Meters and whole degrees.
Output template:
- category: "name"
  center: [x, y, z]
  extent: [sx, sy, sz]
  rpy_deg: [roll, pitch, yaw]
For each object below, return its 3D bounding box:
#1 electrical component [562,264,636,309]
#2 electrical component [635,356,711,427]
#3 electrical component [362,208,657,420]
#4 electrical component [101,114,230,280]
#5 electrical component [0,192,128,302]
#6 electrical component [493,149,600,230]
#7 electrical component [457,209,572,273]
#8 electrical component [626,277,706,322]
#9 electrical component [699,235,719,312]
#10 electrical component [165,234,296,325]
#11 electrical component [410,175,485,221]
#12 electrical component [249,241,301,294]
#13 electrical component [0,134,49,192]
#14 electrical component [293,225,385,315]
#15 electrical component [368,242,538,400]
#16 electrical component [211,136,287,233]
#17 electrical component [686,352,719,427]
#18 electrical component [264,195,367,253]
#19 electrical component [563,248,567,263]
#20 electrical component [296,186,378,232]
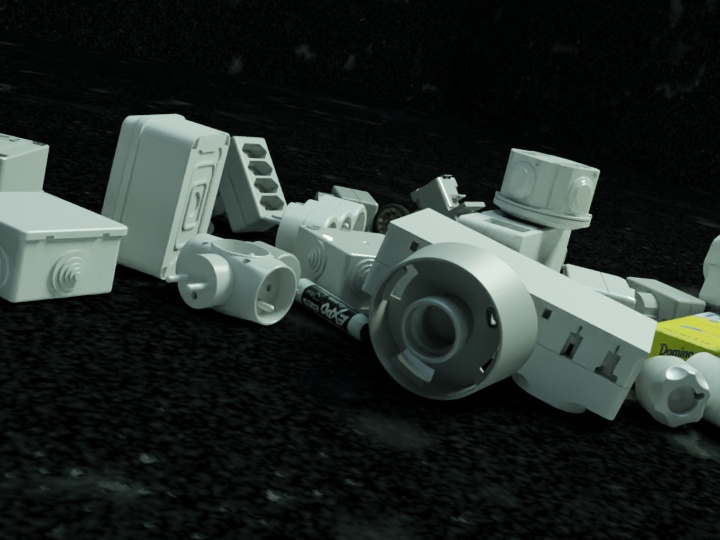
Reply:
- category: "electrical component"
  center: [0.184, 0.039, 0.847]
  extent: [0.061, 0.061, 0.096]
  rpy_deg: [14, 12, 5]
- category: "electrical component"
  center: [0.210, 0.079, 0.739]
  extent: [0.043, 0.043, 0.062]
  rpy_deg: [11, 12, -9]
- category: "electrical component"
  center: [0.104, 0.029, 0.747]
  extent: [0.186, 0.060, 0.105]
  rpy_deg: [27, 15, 12]
- category: "electrical component"
  center: [-0.149, -0.057, 0.807]
  extent: [0.057, 0.113, 0.078]
  rpy_deg: [19, 13, 11]
- category: "electrical component"
  center: [-0.216, -0.016, 0.702]
  extent: [0.100, 0.048, 0.100]
  rpy_deg: [21, 15, 31]
- category: "electrical component"
  center: [0.153, -0.066, 0.877]
  extent: [0.080, 0.051, 0.080]
  rpy_deg: [13, 12, -3]
- category: "electrical component"
  center: [0.116, 0.000, 0.882]
  extent: [0.062, 0.089, 0.150]
  rpy_deg: [19, 13, 22]
- category: "electrical component"
  center: [0.253, 0.038, 0.957]
  extent: [0.077, 0.047, 0.066]
  rpy_deg: [6, 15, -33]
- category: "electrical component"
  center: [0.385, 0.017, 0.984]
  extent: [0.150, 0.089, 0.062]
  rpy_deg: [27, -5, -35]
- category: "electrical component"
  center: [-0.097, 0.006, 0.737]
  extent: [0.077, 0.044, 0.079]
  rpy_deg: [21, 15, 33]
- category: "electrical component"
  center: [0.090, -0.066, 1.178]
  extent: [0.081, 0.063, 0.042]
  rpy_deg: [-28, -13, 33]
- category: "electrical component"
  center: [-0.080, -0.002, 0.803]
  extent: [0.078, 0.040, 0.040]
  rpy_deg: [22, 15, 35]
- category: "electrical component"
  center: [-0.322, -0.082, 0.866]
  extent: [0.109, 0.056, 0.108]
  rpy_deg: [13, 12, 0]
- category: "electrical component"
  center: [0.000, 0.000, 0.857]
  extent: [0.100, 0.048, 0.100]
  rpy_deg: [5, 15, -33]
- category: "electrical component"
  center: [0.057, 0.032, 0.673]
  extent: [0.099, 0.099, 0.064]
  rpy_deg: [19, 20, 24]
- category: "electrical component"
  center: [-0.120, -0.074, 1.023]
  extent: [0.076, 0.083, 0.047]
  rpy_deg: [-24, -9, 32]
- category: "electrical component"
  center: [0.261, 0.091, 0.739]
  extent: [0.043, 0.043, 0.081]
  rpy_deg: [6, 14, -31]
- category: "electrical component"
  center: [-0.049, -0.038, 0.966]
  extent: [0.074, 0.052, 0.138]
  rpy_deg: [16, 13, 14]
- category: "electrical component"
  center: [0.166, -0.015, 1.098]
  extent: [0.077, 0.047, 0.065]
  rpy_deg: [14, 13, 2]
- category: "electrical component"
  center: [-0.028, -0.057, 1.084]
  extent: [0.077, 0.047, 0.065]
  rpy_deg: [10, 13, -11]
